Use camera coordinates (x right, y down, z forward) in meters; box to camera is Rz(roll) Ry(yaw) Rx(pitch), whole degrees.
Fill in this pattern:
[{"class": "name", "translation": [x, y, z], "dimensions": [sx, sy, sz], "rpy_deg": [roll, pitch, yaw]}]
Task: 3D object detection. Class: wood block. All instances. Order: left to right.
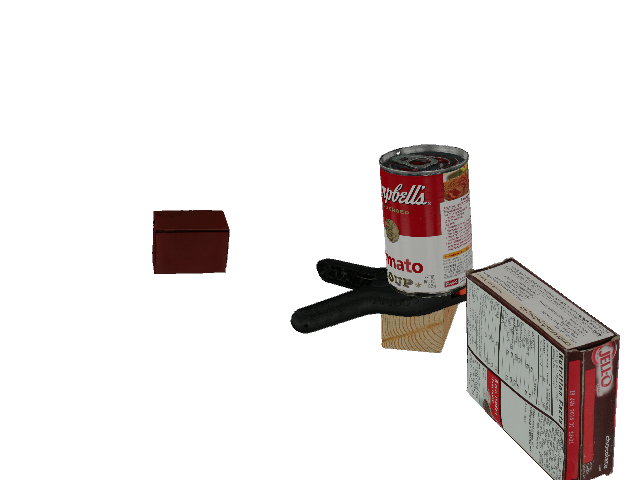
[{"class": "wood block", "translation": [0.157, 0.084, 1.616], "dimensions": [0.091, 0.090, 0.206], "rpy_deg": [4, 21, 14]}]

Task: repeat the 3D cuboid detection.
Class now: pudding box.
[{"class": "pudding box", "translation": [0.125, 0.073, 0.617], "dimensions": [0.039, 0.090, 0.114], "rpy_deg": [-13, 26, -20]}]

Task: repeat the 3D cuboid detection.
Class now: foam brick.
[{"class": "foam brick", "translation": [-0.139, 0.001, 1.132], "dimensions": [0.078, 0.051, 0.053], "rpy_deg": [-1, 25, -11]}]

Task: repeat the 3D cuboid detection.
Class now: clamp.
[{"class": "clamp", "translation": [0.056, 0.052, 1.018], "dimensions": [0.172, 0.039, 0.120], "rpy_deg": [-3, 32, 26]}]

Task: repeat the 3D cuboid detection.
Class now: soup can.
[{"class": "soup can", "translation": [0.082, -0.016, 0.821], "dimensions": [0.068, 0.102, 0.068], "rpy_deg": [-5, 21, 2]}]
